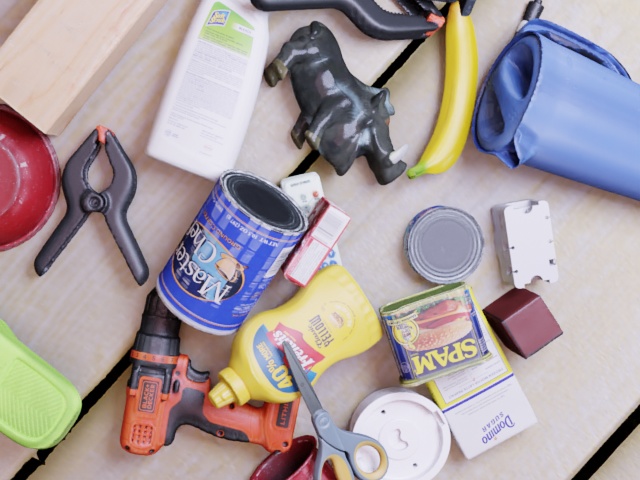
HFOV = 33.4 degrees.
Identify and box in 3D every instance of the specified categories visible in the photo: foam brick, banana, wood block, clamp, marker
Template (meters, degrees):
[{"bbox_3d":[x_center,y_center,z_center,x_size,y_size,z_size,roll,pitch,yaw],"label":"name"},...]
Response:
[{"bbox_3d":[0.221,0.090,1.170,0.051,0.078,0.053,-35,100,-3],"label":"foam brick"},{"bbox_3d":[0.143,-0.153,1.149,0.037,0.069,0.198,11,86,31],"label":"banana"},{"bbox_3d":[-0.243,-0.215,1.086,0.090,0.091,0.206,39,90,-7],"label":"wood block"},{"bbox_3d":[-0.226,-0.032,1.129,0.120,0.039,0.171,14,93,-8],"label":"clamp"},{"bbox_3d":[0.037,-0.279,1.124,0.209,0.036,0.164,18,67,-19],"label":"clamp"},{"bbox_3d":[0.216,-0.209,1.172,0.020,0.020,0.121,24,92,-8],"label":"marker"}]

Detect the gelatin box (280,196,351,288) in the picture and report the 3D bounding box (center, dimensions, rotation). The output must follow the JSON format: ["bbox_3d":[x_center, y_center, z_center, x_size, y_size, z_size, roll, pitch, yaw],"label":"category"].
[{"bbox_3d":[-0.007,0.001,1.107,0.030,0.073,0.089,33,95,-10],"label":"gelatin box"}]

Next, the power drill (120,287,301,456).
[{"bbox_3d":[-0.113,0.150,1.150,0.187,0.057,0.184,10,90,-5],"label":"power drill"}]

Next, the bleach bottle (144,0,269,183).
[{"bbox_3d":[-0.096,-0.189,1.120,0.102,0.068,0.251,21,90,-9],"label":"bleach bottle"}]

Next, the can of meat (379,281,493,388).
[{"bbox_3d":[0.120,0.097,1.123,0.102,0.057,0.084,-18,95,-1],"label":"can of meat"}]

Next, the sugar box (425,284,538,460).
[{"bbox_3d":[0.160,0.144,1.184,0.093,0.048,0.176,-27,100,-3],"label":"sugar box"}]

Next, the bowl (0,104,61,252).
[{"bbox_3d":[-0.353,-0.064,1.105,0.162,0.055,0.162,-1,95,-7],"label":"bowl"}]

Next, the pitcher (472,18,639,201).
[{"bbox_3d":[0.295,-0.127,1.131,0.242,0.145,0.149,18,105,-17],"label":"pitcher"}]

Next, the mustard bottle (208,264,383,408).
[{"bbox_3d":[-0.034,0.113,1.105,0.191,0.058,0.096,-34,99,-18],"label":"mustard bottle"}]

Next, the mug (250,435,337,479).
[{"bbox_3d":[-0.028,0.278,1.160,0.117,0.093,0.081,-30,104,26],"label":"mug"}]

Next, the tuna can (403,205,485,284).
[{"bbox_3d":[0.135,0.005,1.174,0.086,0.034,0.086,-1,95,-6],"label":"tuna can"}]

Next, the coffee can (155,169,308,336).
[{"bbox_3d":[-0.091,0.013,1.094,0.102,0.102,0.140,31,114,-8],"label":"coffee can"}]

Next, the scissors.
[{"bbox_3d":[0.019,0.186,1.102,0.096,0.016,0.202,-16,104,-25],"label":"scissors"}]
